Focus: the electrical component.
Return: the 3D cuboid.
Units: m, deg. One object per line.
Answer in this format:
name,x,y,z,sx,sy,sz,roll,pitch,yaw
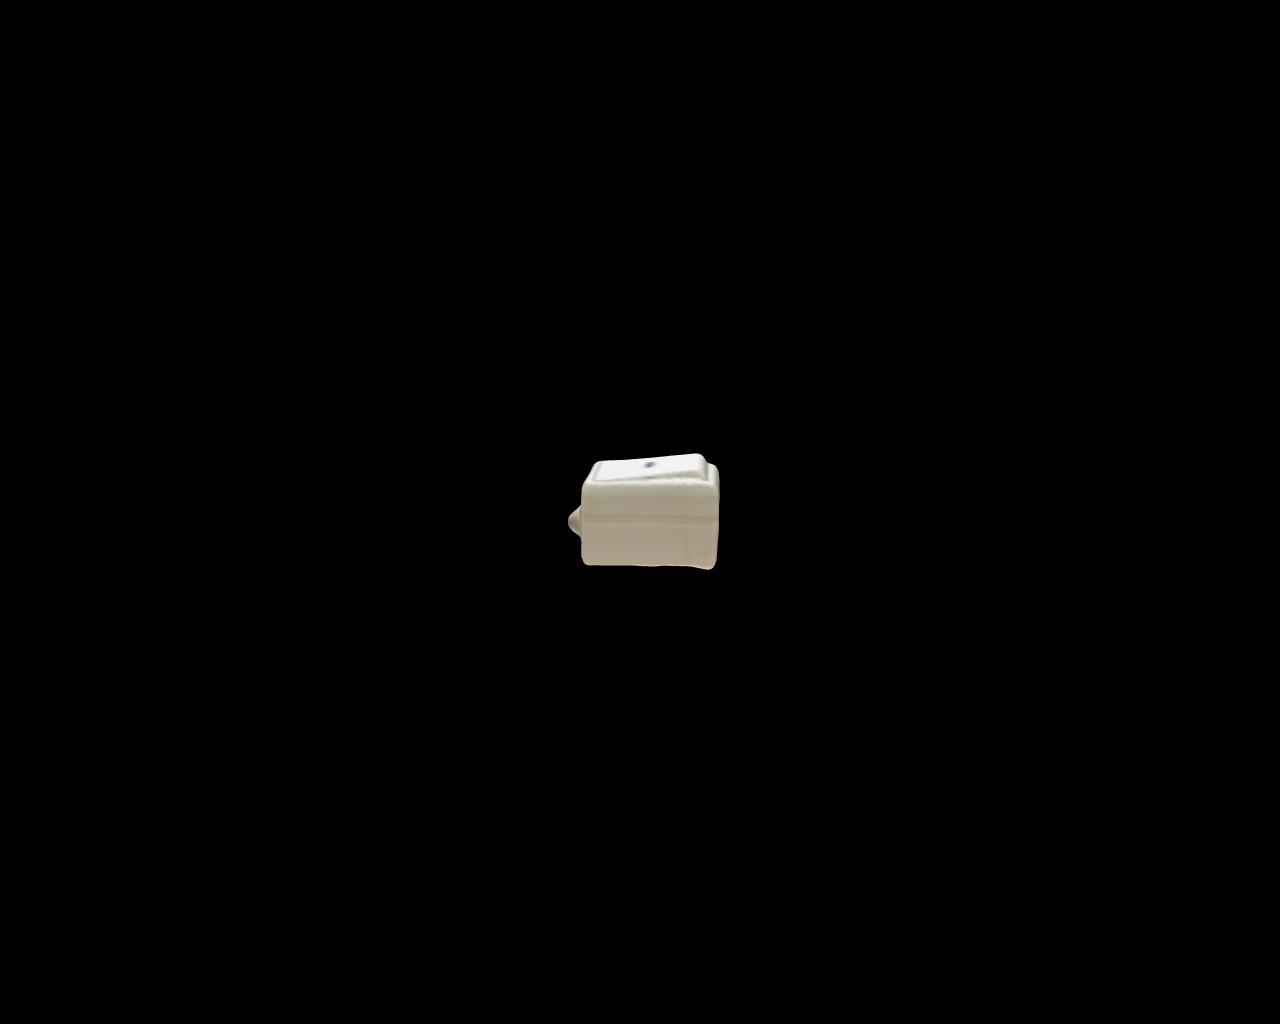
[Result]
electrical component,0.001,-0.003,0.650,0.096,0.061,0.062,1,16,5
